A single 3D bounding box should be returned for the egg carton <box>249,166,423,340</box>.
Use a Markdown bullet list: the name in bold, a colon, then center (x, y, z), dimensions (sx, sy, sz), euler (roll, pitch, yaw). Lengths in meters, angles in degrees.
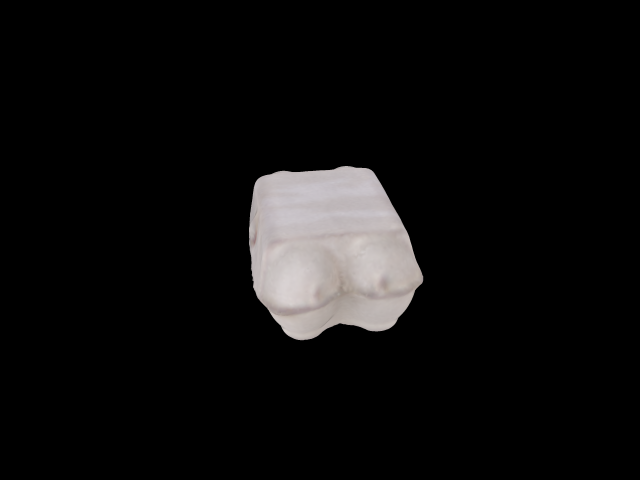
- **egg carton**: center (0.004, 0.001, 0.400), dimensions (0.107, 0.069, 0.150), euler (-5, 32, -9)
